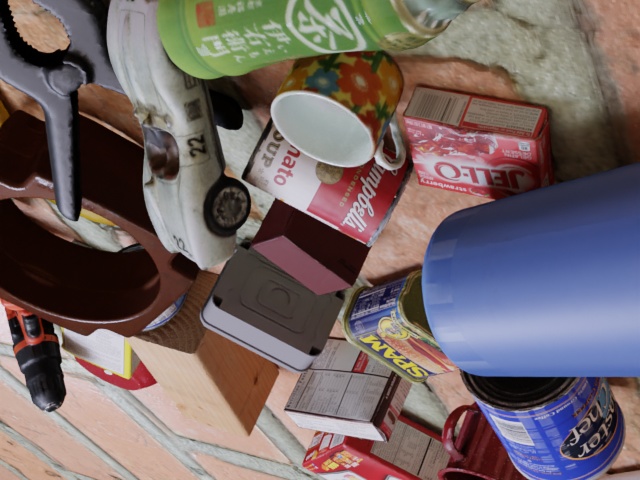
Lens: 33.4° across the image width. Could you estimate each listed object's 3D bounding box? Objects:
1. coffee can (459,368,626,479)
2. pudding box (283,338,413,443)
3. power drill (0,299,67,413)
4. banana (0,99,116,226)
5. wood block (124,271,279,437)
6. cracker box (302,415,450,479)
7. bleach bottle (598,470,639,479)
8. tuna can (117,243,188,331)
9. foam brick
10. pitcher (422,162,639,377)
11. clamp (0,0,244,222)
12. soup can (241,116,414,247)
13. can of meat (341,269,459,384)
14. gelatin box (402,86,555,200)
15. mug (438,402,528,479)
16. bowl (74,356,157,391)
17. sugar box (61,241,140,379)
[{"bbox_3d":[0.181,0.125,0.861,0.103,0.102,0.140,7,148,33],"label":"coffee can"},{"bbox_3d":[0.031,0.145,1.046,0.114,0.090,0.039,1,143,40],"label":"pudding box"},{"bbox_3d":[-0.323,0.080,1.179,0.057,0.184,0.188,-15,153,-19],"label":"power drill"},{"bbox_3d":[-0.255,-0.072,0.962,0.070,0.037,0.197,3,146,40],"label":"banana"},{"bbox_3d":[-0.122,0.120,1.136,0.090,0.090,0.206,14,151,22],"label":"wood block"},{"bbox_3d":[0.104,0.267,1.229,0.213,0.072,0.164,28,154,-6],"label":"cracker box"},{"bbox_3d":[0.348,0.239,0.972,0.102,0.068,0.251,28,152,-10],"label":"bleach bottle"},{"bbox_3d":[-0.175,0.045,1.049,0.086,0.086,0.033,14,150,23],"label":"tuna can"},{"bbox_3d":[-0.006,0.001,0.856,0.078,0.053,0.051,38,152,-23],"label":"foam brick"},{"bbox_3d":[0.189,0.018,0.612,0.243,0.144,0.149,-11,129,43],"label":"pitcher"},{"bbox_3d":[-0.163,-0.122,0.752,0.165,0.036,0.210,-22,121,13],"label":"clamp"},{"bbox_3d":[0.005,-0.048,0.739,0.102,0.068,0.069,27,154,-3],"label":"soup can"},{"bbox_3d":[0.084,0.074,0.908,0.102,0.057,0.084,35,150,-20],"label":"can of meat"},{"bbox_3d":[0.102,-0.058,0.678,0.089,0.030,0.073,14,152,23],"label":"gelatin box"},{"bbox_3d":[0.164,0.205,1.047,0.117,0.081,0.093,37,152,-23],"label":"mug"},{"bbox_3d":[-0.254,0.142,1.333,0.162,0.055,0.162,21,154,10],"label":"bowl"},{"bbox_3d":[-0.242,0.080,1.192,0.093,0.048,0.176,23,141,5],"label":"sugar box"}]
